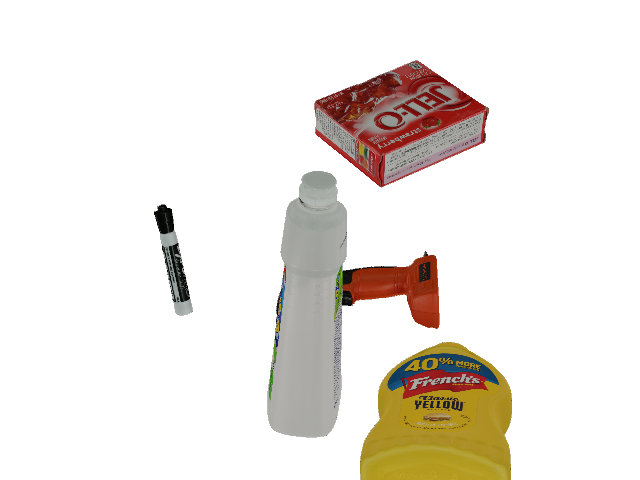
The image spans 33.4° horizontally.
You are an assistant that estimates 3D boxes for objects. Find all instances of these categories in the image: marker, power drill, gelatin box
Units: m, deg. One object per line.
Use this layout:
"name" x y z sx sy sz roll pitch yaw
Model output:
"marker" -0.155 0.020 1.123 0.020 0.121 0.020 -9 19 3
"power drill" 0.044 0.067 1.238 0.188 0.057 0.184 0 27 6
"gelatin box" 0.052 -0.078 0.691 0.089 0.030 0.073 -25 46 -24

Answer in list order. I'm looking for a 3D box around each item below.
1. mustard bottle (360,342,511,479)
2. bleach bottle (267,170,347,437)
"mustard bottle" 0.087 0.122 0.759 0.096 0.058 0.191 -1 19 11
"bleach bottle" -0.008 0.050 0.926 0.068 0.251 0.102 5 35 1
